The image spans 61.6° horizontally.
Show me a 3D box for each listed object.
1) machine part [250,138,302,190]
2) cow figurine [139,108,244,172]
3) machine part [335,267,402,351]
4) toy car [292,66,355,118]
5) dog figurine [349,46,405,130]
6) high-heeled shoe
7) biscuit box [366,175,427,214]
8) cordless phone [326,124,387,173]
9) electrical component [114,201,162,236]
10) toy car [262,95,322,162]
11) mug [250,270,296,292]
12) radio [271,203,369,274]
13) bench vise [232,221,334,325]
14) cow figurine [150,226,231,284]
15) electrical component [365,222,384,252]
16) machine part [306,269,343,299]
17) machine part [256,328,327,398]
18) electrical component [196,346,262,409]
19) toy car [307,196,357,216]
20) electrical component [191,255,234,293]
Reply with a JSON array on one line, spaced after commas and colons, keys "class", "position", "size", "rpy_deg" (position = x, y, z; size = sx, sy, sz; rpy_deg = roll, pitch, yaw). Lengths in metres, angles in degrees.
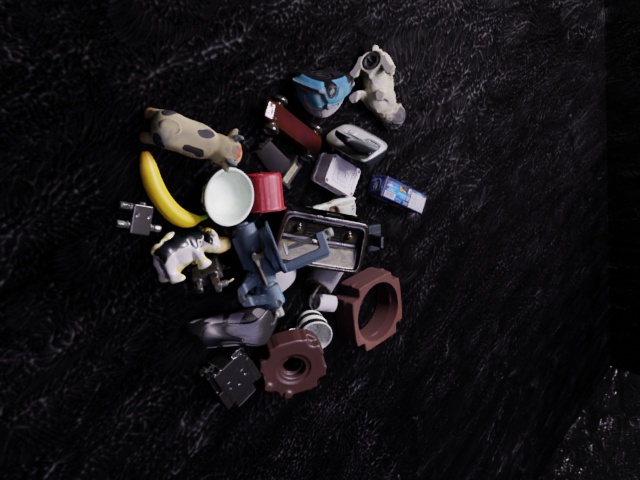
[{"class": "machine part", "position": [-0.098, -0.182, 1.238], "size": [0.138, 0.039, 0.084], "rpy_deg": [41, 80, -43]}, {"class": "cow figurine", "position": [-0.234, -0.193, 1.042], "size": [0.195, 0.127, 0.085], "rpy_deg": [17, 91, -42]}, {"class": "machine part", "position": [0.136, 0.191, 1.515], "size": [0.201, 0.087, 0.201], "rpy_deg": [-24, 117, -37]}, {"class": "toy car", "position": [0.005, -0.343, 1.265], "size": [0.161, 0.109, 0.102], "rpy_deg": [-33, 144, -47]}, {"class": "dog figurine", "position": [0.170, -0.395, 1.416], "size": [0.190, 0.121, 0.172], "rpy_deg": [16, 92, -59]}, {"class": "high-heeled shoe", "position": [-0.198, 0.193, 1.232], "size": [0.248, 0.145, 0.086], "rpy_deg": [-15, 112, -71]}, {"class": "biscuit box", "position": [0.221, -0.129, 1.536], "size": [0.202, 0.063, 0.059], "rpy_deg": [18, 88, -44]}, {"class": "cordless phone", "position": [0.064, -0.238, 1.289], "size": [0.184, 0.147, 0.088], "rpy_deg": [11, 112, -59]}, {"class": "electrical component", "position": [-0.349, -0.042, 1.040], "size": [0.094, 0.021, 0.063], "rpy_deg": [10, 92, -44]}, {"class": "toy car", "position": [-0.066, -0.255, 1.239], "size": [0.202, 0.053, 0.089], "rpy_deg": [27, 76, -48]}, {"class": "mug", "position": [-0.107, 0.099, 1.269], "size": [0.107, 0.081, 0.109], "rpy_deg": [-26, 127, -42]}, {"class": "radio", "position": [-0.003, -0.004, 1.278], "size": [0.229, 0.073, 0.131], "rpy_deg": [9, 106, -23]}, {"class": "bench vise", "position": [-0.075, 0.047, 1.152], "size": [0.241, 0.129, 0.223], "rpy_deg": [-22, 87, -4]}, {"class": "cow figurine", "position": [-0.265, 0.014, 1.106], "size": [0.167, 0.068, 0.098], "rpy_deg": [-33, 115, -35]}, {"class": "electrical component", "position": [0.136, -0.009, 1.444], "size": [0.048, 0.119, 0.074], "rpy_deg": [-12, 105, -41]}, {"class": "machine part", "position": [0.038, 0.051, 1.395], "size": [0.079, 0.079, 0.243], "rpy_deg": [48, 65, -39]}, {"class": "machine part", "position": [-0.069, 0.302, 1.314], "size": [0.179, 0.056, 0.179], "rpy_deg": [-6, 114, -13]}, {"class": "electrical component", "position": [-0.203, 0.317, 1.240], "size": [0.115, 0.058, 0.134], "rpy_deg": [-42, 125, -26]}, {"class": "toy car", "position": [0.015, -0.061, 1.361], "size": [0.202, 0.056, 0.073], "rpy_deg": [-22, 114, -39]}, {"class": "electrical component", "position": [-0.229, 0.074, 1.137], "size": [0.078, 0.102, 0.045], "rpy_deg": [-31, 121, -5]}]
